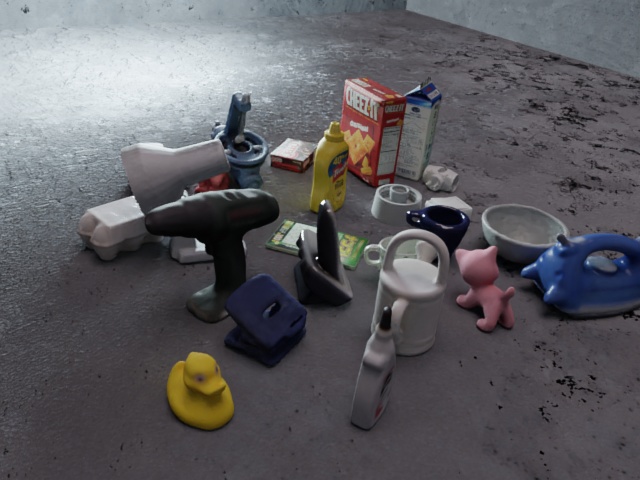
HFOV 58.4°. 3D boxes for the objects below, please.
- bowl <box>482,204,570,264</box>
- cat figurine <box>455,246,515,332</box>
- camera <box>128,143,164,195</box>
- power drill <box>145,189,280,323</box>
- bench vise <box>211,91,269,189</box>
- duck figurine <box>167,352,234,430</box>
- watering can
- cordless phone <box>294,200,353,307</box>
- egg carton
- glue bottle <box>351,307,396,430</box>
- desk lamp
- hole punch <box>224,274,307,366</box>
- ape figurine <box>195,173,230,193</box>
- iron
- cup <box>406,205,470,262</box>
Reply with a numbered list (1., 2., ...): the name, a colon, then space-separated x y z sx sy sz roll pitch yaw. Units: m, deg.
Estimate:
1. bowl: 0.394 -0.001 1.122 0.167 0.075 0.167 4 32 -2
2. cat figurine: 0.275 0.069 0.949 0.067 0.118 0.127 -10 34 -22
3. camera: -0.341 -0.152 1.229 0.137 0.101 0.143 -5 33 -16
4. power drill: -0.159 0.017 0.881 0.075 0.208 0.230 28 38 32
5. bench vise: -0.199 -0.235 1.272 0.206 0.220 0.122 27 38 32
6. duck figurine: -0.155 0.180 0.733 0.104 0.086 0.078 30 40 35
7. watering can: 0.137 0.065 0.862 0.101 0.194 0.173 4 32 -1
8. cordless phone: 0.009 0.003 0.950 0.094 0.185 0.147 -3 32 -13
9. egg carton: -0.359 -0.025 1.051 0.107 0.069 0.151 29 39 33
10. glue bottle: 0.073 0.155 0.725 0.037 0.173 0.078 17 34 19
11. desk lamp: -0.236 -0.074 1.011 0.203 0.214 0.117 -5 33 -16
12. hole punch: -0.077 0.114 0.848 0.100 0.091 0.109 20 35 23
13. ape figurine: -0.232 -0.143 1.240 0.076 0.092 0.077 -9 34 -21
14. iron: 0.496 0.044 0.999 0.258 0.141 0.118 -3 32 -13
15. cup: 0.217 -0.009 1.088 0.117 0.095 0.092 10 32 8
